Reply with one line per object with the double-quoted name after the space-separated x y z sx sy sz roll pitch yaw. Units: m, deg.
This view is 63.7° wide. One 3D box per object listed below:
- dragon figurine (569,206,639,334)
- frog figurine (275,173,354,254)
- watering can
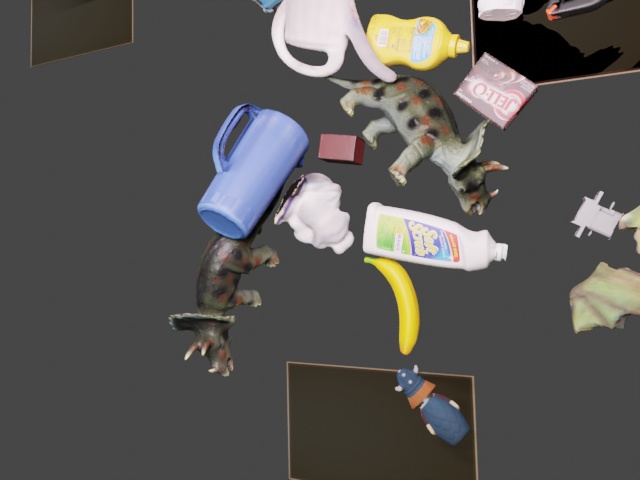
0.501 0.134 0.773 0.244 0.123 0.406 20 112 49 "dragon figurine"
0.003 -0.051 1.022 0.158 0.123 0.137 30 93 -14 "frog figurine"
0.024 -0.421 0.985 0.351 0.105 0.220 27 120 40 "watering can"
